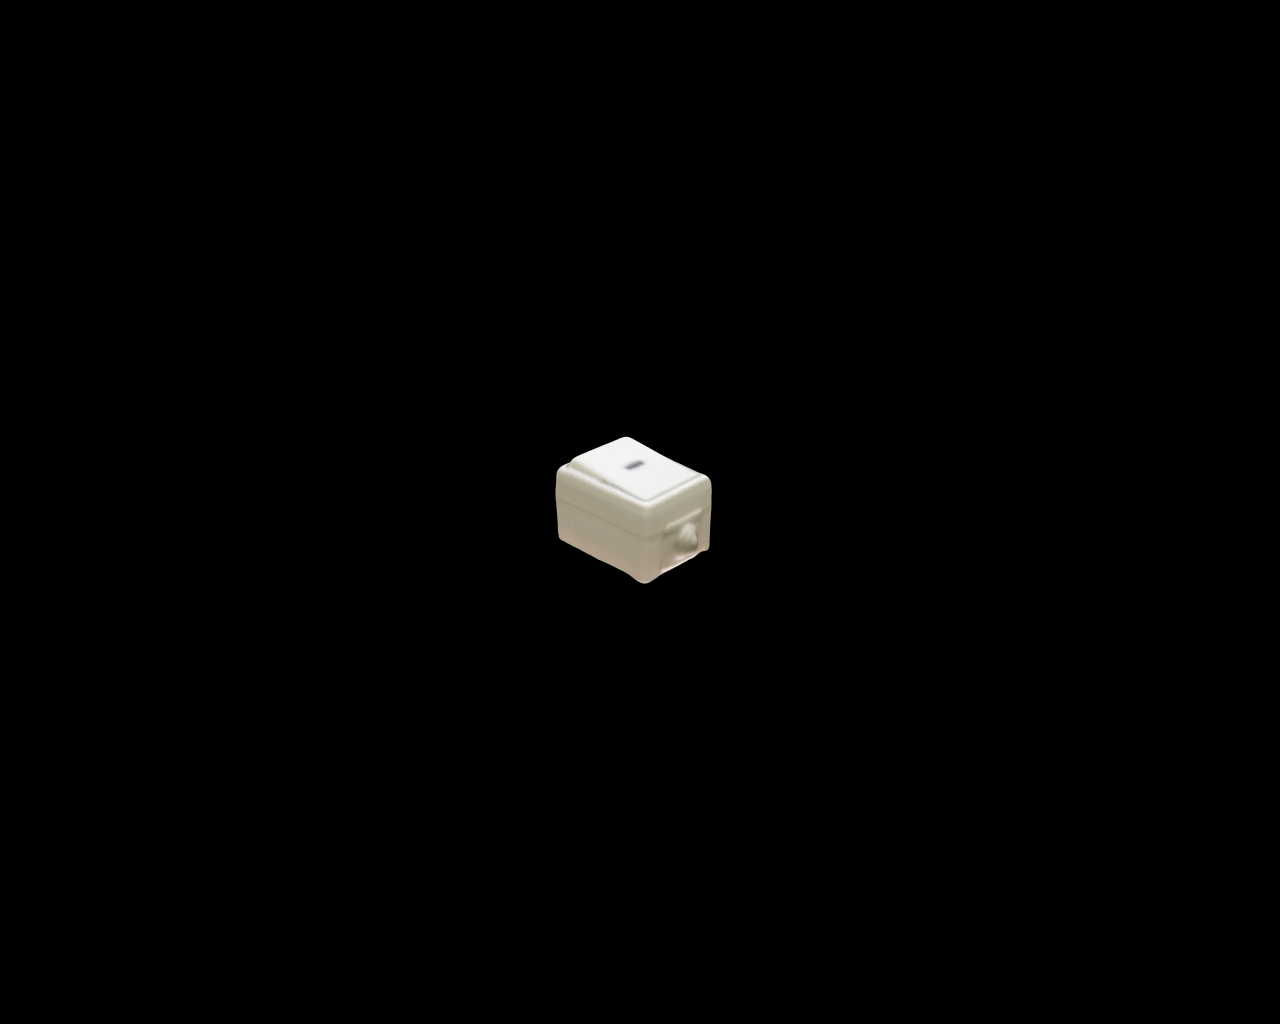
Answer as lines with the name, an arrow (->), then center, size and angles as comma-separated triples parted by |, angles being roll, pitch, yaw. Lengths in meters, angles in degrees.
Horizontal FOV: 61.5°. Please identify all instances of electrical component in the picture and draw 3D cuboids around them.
electrical component -> 0.001, -0.003, 0.650 | 0.096, 0.061, 0.062 | 25, 37, 38
